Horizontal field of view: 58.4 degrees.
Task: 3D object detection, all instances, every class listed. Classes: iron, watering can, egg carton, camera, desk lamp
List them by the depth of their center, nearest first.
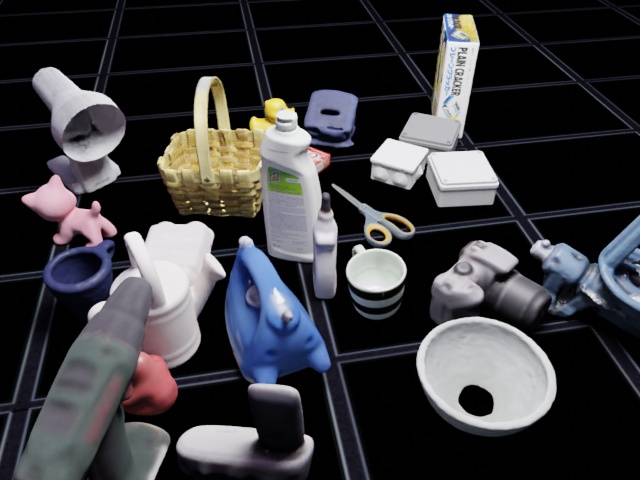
[{"bbox_3d":[-0.213,0.068,0.751,0.100,0.194,0.173,29,48,30],"label":"watering can"},{"bbox_3d":[-0.079,0.074,0.787,0.119,0.141,0.257,-16,43,-18],"label":"iron"},{"bbox_3d":[0.250,0.074,0.821,0.136,0.101,0.143,32,50,32],"label":"camera"},{"bbox_3d":[-0.224,0.031,0.891,0.107,0.069,0.150,-1,41,-1],"label":"egg carton"},{"bbox_3d":[-0.440,-0.193,1.039,0.202,0.214,0.118,33,50,32],"label":"desk lamp"}]

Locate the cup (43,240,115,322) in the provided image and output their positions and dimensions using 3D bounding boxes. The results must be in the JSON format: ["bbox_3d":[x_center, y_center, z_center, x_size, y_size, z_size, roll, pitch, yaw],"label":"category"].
[{"bbox_3d":[-0.333,0.063,0.833,0.091,0.095,0.118,15,43,16],"label":"cup"}]

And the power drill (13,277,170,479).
[{"bbox_3d":[-0.222,0.183,0.607,0.075,0.208,0.229,7,41,8],"label":"power drill"}]

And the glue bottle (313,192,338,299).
[{"bbox_3d":[0.008,0.003,0.846,0.037,0.173,0.078,-2,41,-2],"label":"glue bottle"}]

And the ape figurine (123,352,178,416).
[{"bbox_3d":[-0.218,0.171,0.710,0.076,0.092,0.078,24,46,25],"label":"ape figurine"}]

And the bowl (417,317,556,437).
[{"bbox_3d":[0.200,0.181,0.715,0.167,0.075,0.167,0,41,0],"label":"bowl"}]

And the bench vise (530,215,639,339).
[{"bbox_3d":[0.400,0.036,0.776,0.207,0.220,0.121,9,41,10],"label":"bench vise"}]

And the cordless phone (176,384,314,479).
[{"bbox_3d":[-0.081,0.200,0.606,0.147,0.185,0.094,2,41,2],"label":"cordless phone"}]

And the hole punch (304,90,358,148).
[{"bbox_3d":[0.025,-0.257,1.213,0.108,0.091,0.101,8,41,9],"label":"hole punch"}]

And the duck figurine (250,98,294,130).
[{"bbox_3d":[-0.099,-0.260,1.219,0.104,0.086,0.077,2,41,2],"label":"duck figurine"}]

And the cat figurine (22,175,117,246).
[{"bbox_3d":[-0.415,-0.050,0.946,0.127,0.118,0.067,9,41,11],"label":"cat figurine"}]
